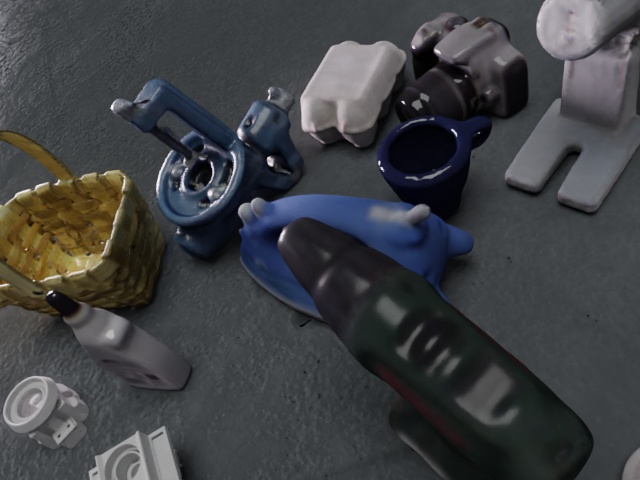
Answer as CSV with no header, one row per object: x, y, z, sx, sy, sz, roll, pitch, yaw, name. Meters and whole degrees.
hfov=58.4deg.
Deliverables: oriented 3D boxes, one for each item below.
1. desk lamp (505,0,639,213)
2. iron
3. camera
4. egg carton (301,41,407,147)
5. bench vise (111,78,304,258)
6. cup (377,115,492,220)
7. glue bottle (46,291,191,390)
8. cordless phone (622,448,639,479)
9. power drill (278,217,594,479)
0.259,-0.171,0.524,0.117,0.214,0.203,25,68,34,desk lamp
0.005,0.002,0.548,0.257,0.142,0.119,6,59,26,iron
0.144,-0.188,0.657,0.137,0.101,0.142,-37,50,-7,camera
0.042,-0.187,0.717,0.107,0.070,0.150,11,60,28,egg carton
-0.123,-0.111,0.631,0.121,0.220,0.207,11,61,28,bench vise
0.123,-0.070,0.583,0.118,0.095,0.091,-28,50,1,cup
-0.195,0.094,0.541,0.078,0.174,0.037,0,56,22,glue bottle
0.219,0.168,0.310,0.094,0.185,0.147,2,57,23,cordless phone
0.075,0.097,0.406,0.076,0.209,0.228,-45,52,-13,power drill
